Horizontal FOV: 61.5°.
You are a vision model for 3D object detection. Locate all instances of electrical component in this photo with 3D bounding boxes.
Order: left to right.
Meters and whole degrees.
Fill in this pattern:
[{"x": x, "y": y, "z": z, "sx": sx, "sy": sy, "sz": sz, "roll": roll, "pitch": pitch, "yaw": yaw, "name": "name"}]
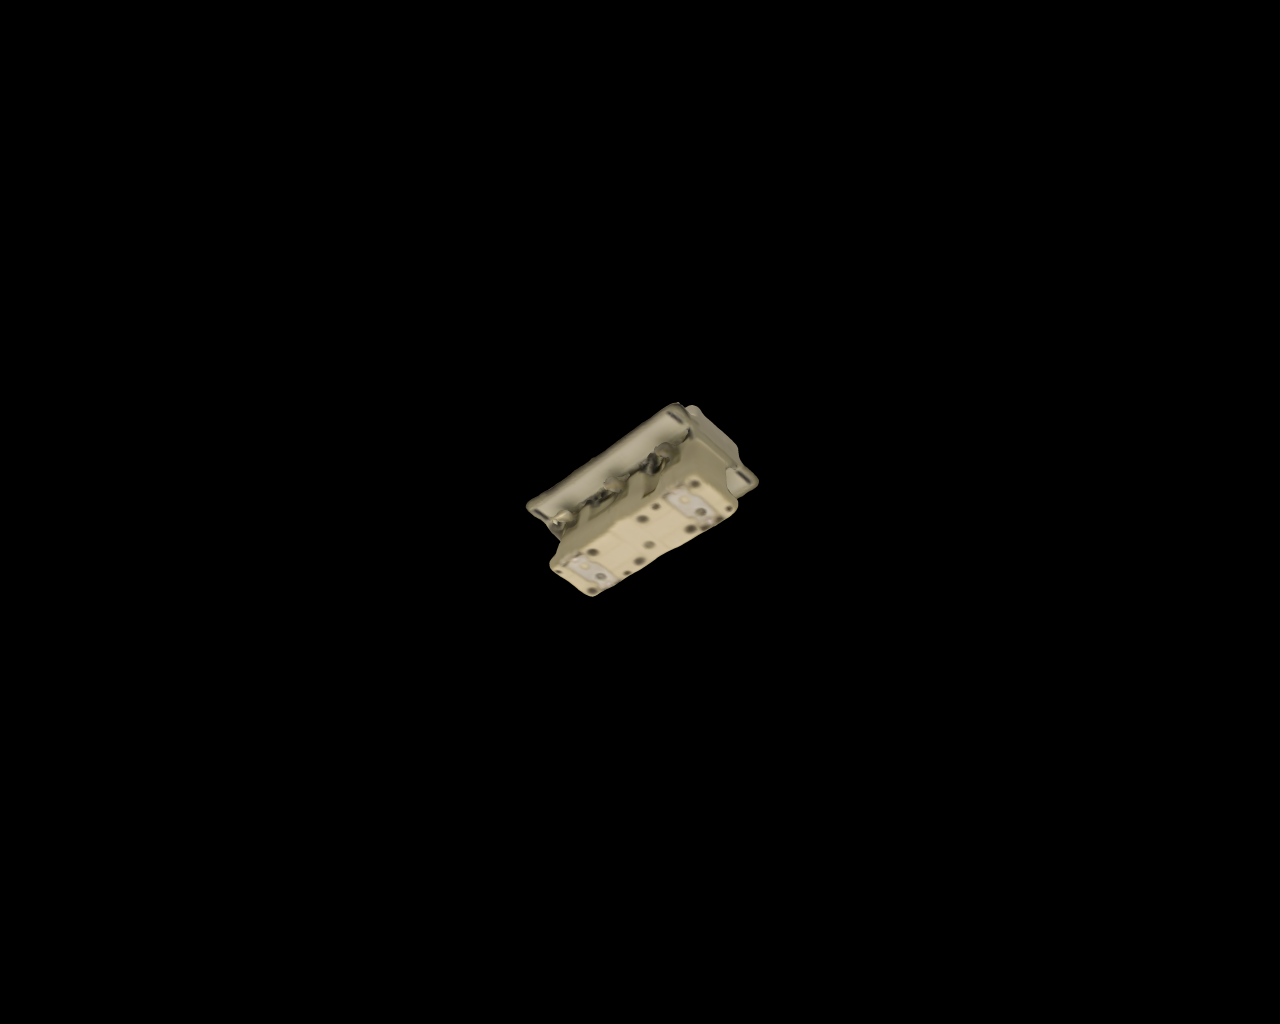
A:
[{"x": 0.001, "y": -0.003, "z": 0.650, "sx": 0.121, "sy": 0.063, "sz": 0.078, "roll": -32, "pitch": -54, "yaw": 27, "name": "electrical component"}]
